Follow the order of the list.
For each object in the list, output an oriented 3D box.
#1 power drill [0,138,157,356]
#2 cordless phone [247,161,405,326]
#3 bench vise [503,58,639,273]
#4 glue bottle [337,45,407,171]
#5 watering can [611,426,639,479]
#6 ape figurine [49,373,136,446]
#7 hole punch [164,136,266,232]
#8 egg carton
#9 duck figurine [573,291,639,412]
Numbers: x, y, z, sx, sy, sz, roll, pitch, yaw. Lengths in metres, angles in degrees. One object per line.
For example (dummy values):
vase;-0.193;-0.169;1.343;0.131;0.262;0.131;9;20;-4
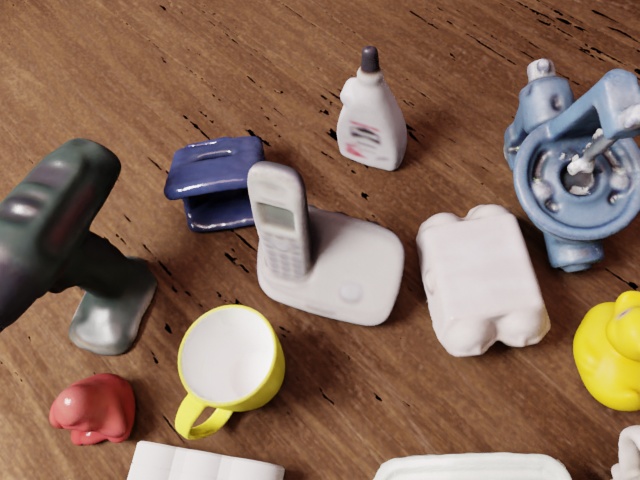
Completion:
power drill;-0.234;0.034;0.526;0.075;0.209;0.230;11;66;12
cordless phone;0.005;0.002;0.528;0.147;0.185;0.094;12;66;12
bench vise;0.225;-0.096;0.531;0.121;0.220;0.207;-23;64;-5
glue bottle;0.052;-0.138;0.596;0.078;0.173;0.037;16;67;14
watering can;0.264;0.216;0.391;0.101;0.194;0.172;-36;66;-11
ape figurine;-0.214;0.157;0.529;0.077;0.092;0.076;28;71;18
hole punch;-0.113;-0.073;0.629;0.108;0.091;0.101;-10;64;2
egg carton;0.154;0.037;0.559;0.107;0.069;0.150;-11;64;1
duck figurine;0.275;0.095;0.509;0.077;0.086;0.104;6;65;9
